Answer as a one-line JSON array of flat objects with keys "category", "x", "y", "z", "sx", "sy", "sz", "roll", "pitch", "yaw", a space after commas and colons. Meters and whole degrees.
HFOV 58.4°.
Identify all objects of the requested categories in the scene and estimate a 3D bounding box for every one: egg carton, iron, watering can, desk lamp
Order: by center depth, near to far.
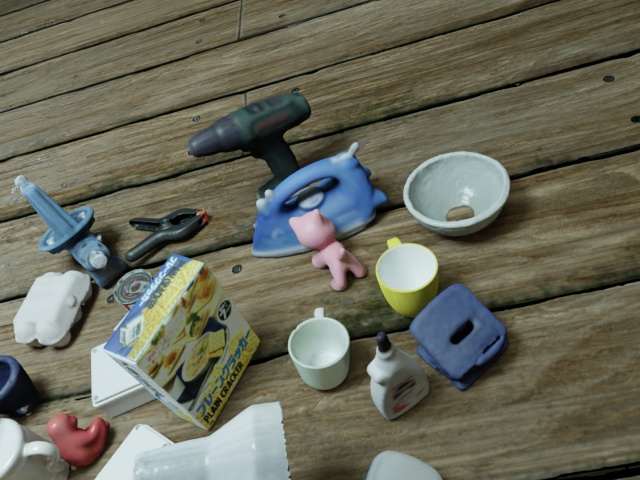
[{"category": "desk lamp", "x": -0.106, "y": 0.286, "z": 0.663, "sx": 0.203, "sy": 0.214, "sz": 0.117, "roll": -18, "pitch": 47, "yaw": 5}, {"category": "watering can", "x": -0.454, "y": 0.304, "z": 0.792, "sx": 0.173, "sy": 0.194, "sz": 0.100, "roll": -30, "pitch": 47, "yaw": -5}, {"category": "iron", "x": -0.022, "y": -0.068, "z": 0.985, "sx": 0.258, "sy": 0.142, "sz": 0.118, "roll": -26, "pitch": 47, "yaw": -2}, {"category": "egg carton", "x": -0.482, "y": 0.124, "z": 1.041, "sx": 0.107, "sy": 0.070, "sz": 0.150, "roll": -4, "pitch": 50, "yaw": 17}]

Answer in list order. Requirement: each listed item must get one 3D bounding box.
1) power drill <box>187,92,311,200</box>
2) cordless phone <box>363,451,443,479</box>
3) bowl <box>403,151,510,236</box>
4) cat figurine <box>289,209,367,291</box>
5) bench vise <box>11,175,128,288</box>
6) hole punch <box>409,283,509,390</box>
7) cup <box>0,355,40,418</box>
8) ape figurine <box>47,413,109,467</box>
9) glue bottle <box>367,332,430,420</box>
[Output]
[{"category": "power drill", "x": -0.105, "y": -0.159, "z": 1.048, "sx": 0.230, "sy": 0.209, "sz": 0.075, "roll": -37, "pitch": 48, "yaw": -12}, {"category": "cordless phone", "x": 0.076, "y": 0.291, "z": 0.611, "sx": 0.094, "sy": 0.185, "sz": 0.147, "roll": -2, "pitch": 51, "yaw": 19}, {"category": "bowl", "x": 0.224, "y": -0.063, "z": 0.935, "sx": 0.167, "sy": 0.075, "sz": 0.167, "roll": -10, "pitch": 48, "yaw": 12}, {"category": "cat figurine", "x": 0.009, "y": 0.003, "z": 0.929, "sx": 0.067, "sy": 0.118, "sz": 0.127, "roll": -37, "pitch": 48, "yaw": -12}, {"category": "bench vise", "x": -0.455, "y": -0.026, "z": 1.057, "sx": 0.206, "sy": 0.220, "sz": 0.121, "roll": 12, "pitch": 56, "yaw": 29}, {"category": "hole punch", "x": 0.190, "y": 0.128, "z": 0.772, "sx": 0.109, "sy": 0.091, "sz": 0.100, "roll": -40, "pitch": 49, "yaw": -15}, {"category": "cup", "x": -0.502, "y": 0.257, "z": 0.918, "sx": 0.091, "sy": 0.095, "sz": 0.117, "roll": -9, "pitch": 49, "yaw": 13}, {"category": "ape figurine", "x": -0.363, "y": 0.286, "z": 0.843, "sx": 0.077, "sy": 0.092, "sz": 0.076, "roll": -4, "pitch": 50, "yaw": 18}, {"category": "glue bottle", "x": 0.092, "y": 0.164, "z": 0.721, "sx": 0.078, "sy": 0.173, "sz": 0.037, "roll": -36, "pitch": 48, "yaw": -11}]
